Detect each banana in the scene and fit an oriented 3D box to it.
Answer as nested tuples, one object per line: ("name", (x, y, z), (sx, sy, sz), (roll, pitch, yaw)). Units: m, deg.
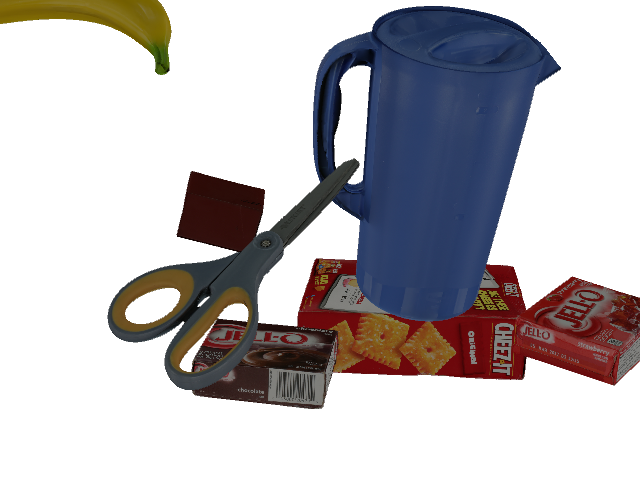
("banana", (-0.193, -0.181, 0.833), (0.198, 0.069, 0.037), (15, -38, 18))

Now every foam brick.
("foam brick", (-0.098, -0.027, 1.053), (0.078, 0.051, 0.053), (15, 26, -7))

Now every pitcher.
("pitcher", (0.084, -0.059, 0.868), (0.149, 0.243, 0.144), (26, 36, 28))

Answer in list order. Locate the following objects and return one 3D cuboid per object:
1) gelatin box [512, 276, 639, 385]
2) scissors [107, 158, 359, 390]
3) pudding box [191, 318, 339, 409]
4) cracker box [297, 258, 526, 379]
("gelatin box", (0.182, 0.059, 0.719), (0.073, 0.030, 0.089), (18, 27, 34))
("scissors", (-0.053, 0.007, 0.639), (0.096, 0.016, 0.201), (12, 46, 17))
("pudding box", (-0.045, 0.103, 0.910), (0.113, 0.039, 0.090), (7, 20, 6))
("cracker box", (0.091, 0.077, 1.063), (0.214, 0.072, 0.164), (2, 17, 5))
